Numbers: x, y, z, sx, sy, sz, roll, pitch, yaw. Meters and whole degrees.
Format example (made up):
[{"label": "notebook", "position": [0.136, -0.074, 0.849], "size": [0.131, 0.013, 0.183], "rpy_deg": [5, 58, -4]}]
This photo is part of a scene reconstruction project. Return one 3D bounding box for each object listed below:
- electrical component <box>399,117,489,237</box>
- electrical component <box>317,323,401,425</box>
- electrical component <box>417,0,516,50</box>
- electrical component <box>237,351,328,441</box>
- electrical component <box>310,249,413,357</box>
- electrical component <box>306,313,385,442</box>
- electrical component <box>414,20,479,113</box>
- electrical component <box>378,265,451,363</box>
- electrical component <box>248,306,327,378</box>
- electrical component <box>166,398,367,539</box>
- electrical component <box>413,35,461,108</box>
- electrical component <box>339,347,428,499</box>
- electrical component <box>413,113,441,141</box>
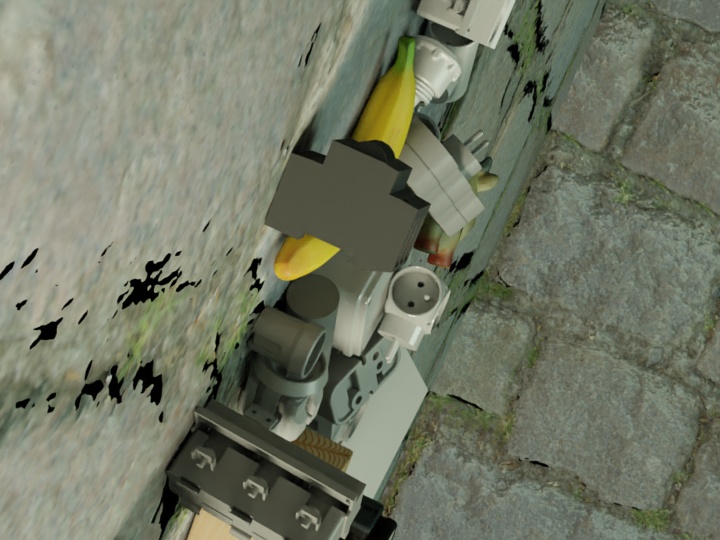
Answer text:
[{"label": "electrical component", "position": [0.072, -0.084, 0.864], "size": [0.074, 0.052, 0.138], "rpy_deg": [-40, 153, 3]}, {"label": "electrical component", "position": [-0.016, 0.085, 0.965], "size": [0.095, 0.059, 0.053], "rpy_deg": [-44, 142, -30]}, {"label": "electrical component", "position": [0.092, -0.233, 0.793], "size": [0.121, 0.063, 0.079], "rpy_deg": [-67, 170, 13]}, {"label": "electrical component", "position": [-0.056, 0.087, 0.813], "size": [0.078, 0.058, 0.057], "rpy_deg": [-46, 161, -50]}, {"label": "electrical component", "position": [0.000, 0.000, 0.900], "size": [0.108, 0.056, 0.108], "rpy_deg": [-60, 169, -28]}, {"label": "electrical component", "position": [-0.005, 0.084, 1.069], "size": [0.186, 0.060, 0.105], "rpy_deg": [-60, 169, -26]}, {"label": "electrical component", "position": [0.064, -0.163, 0.877], "size": [0.079, 0.043, 0.077], "rpy_deg": [-59, 171, -24]}, {"label": "electrical component", "position": [0.041, 0.042, 0.910], "size": [0.079, 0.044, 0.077], "rpy_deg": [-63, 170, -11]}, {"label": "electrical component", "position": [-0.053, 0.051, 0.776], "size": [0.040, 0.046, 0.040], "rpy_deg": [-62, 170, -19]}, {"label": "electrical component", "position": [-0.065, 0.149, 0.729], "size": [0.063, 0.121, 0.078], "rpy_deg": [-56, 167, -30]}, {"label": "electrical component", "position": [0.044, -0.144, 0.818], "size": [0.062, 0.048, 0.048], "rpy_deg": [-56, 170, -3]}, {"label": "electrical component", "position": [-0.006, 0.169, 1.155], "size": [0.186, 0.060, 0.105], "rpy_deg": [-60, 143, -28]}, {"label": "electrical component", "position": [0.045, -0.103, 0.921], "size": [0.045, 0.045, 0.055], "rpy_deg": [-62, 170, -17]}]
